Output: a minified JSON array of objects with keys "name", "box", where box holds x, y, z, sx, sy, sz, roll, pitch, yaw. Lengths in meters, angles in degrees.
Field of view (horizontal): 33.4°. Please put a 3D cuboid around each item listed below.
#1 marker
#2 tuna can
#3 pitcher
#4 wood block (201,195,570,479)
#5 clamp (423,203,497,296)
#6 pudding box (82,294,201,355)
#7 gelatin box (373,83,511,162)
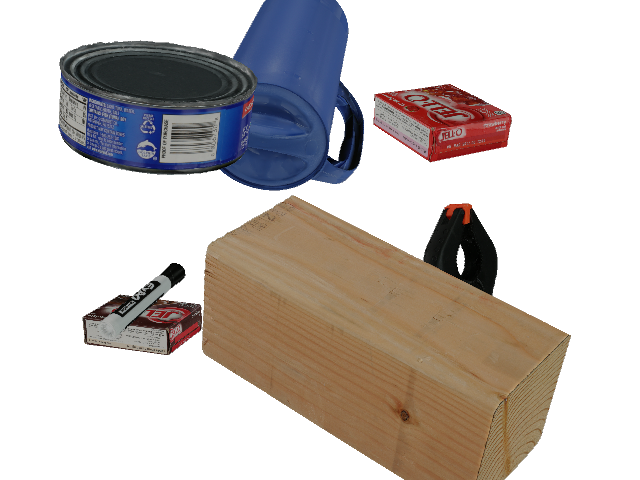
[{"name":"marker","box":[-0.158,0.052,0.962,0.020,0.020,0.121,0,25,28]},{"name":"tuna can","box":[-0.072,-0.060,0.472,0.086,0.034,0.086,7,25,-4]},{"name":"pitcher","box":[-0.030,-0.170,1.159,0.145,0.149,0.242,-4,39,16]},{"name":"wood block","box":[0.033,0.064,0.656,0.206,0.091,0.090,28,40,28]},{"name":"clamp","box":[0.122,0.055,0.966,0.120,0.171,0.039,-16,6,-40]},{"name":"pudding box","box":[-0.208,0.098,1.253,0.114,0.039,0.090,3,14,18]},{"name":"gelatin box","box":[0.094,-0.095,0.839,0.073,0.030,0.089,-11,29,-25]}]
